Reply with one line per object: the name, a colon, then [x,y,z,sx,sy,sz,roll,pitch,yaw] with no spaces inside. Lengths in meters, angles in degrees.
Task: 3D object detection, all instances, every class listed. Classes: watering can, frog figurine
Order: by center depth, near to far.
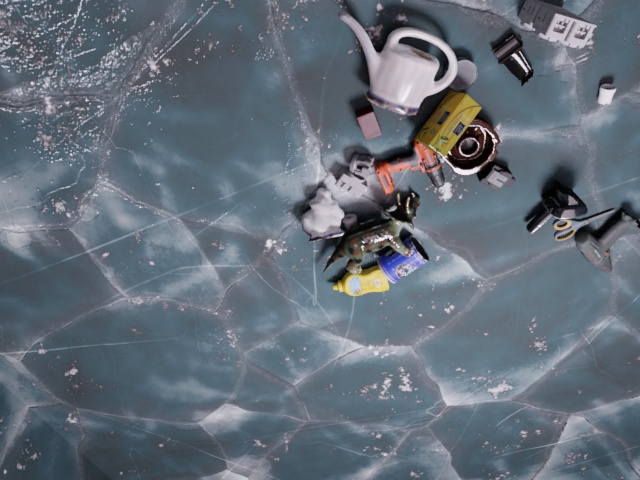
watering can: [0.184,-0.454,1.349,0.347,0.106,0.220,14,122,-12]
frog figurine: [0.005,-0.082,1.619,0.137,0.123,0.160,-11,89,15]
